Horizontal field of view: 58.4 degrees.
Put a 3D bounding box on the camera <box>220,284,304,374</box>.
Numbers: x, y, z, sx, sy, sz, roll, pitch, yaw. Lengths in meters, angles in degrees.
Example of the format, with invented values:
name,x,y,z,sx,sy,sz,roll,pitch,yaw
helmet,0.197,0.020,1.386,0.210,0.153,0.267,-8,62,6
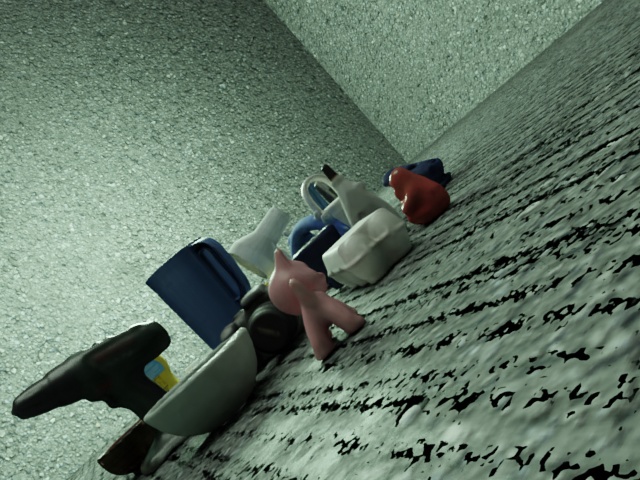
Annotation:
name,x,y,z,sx,sy,sz,roll,pitch,yaw
camera,-0.087,0.127,0.849,0.143,0.101,0.137,-42,2,2

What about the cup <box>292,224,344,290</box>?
name,x,y,z,sx,sy,sz,roll,pitch,yaw
cup,0.016,0.034,0.973,0.091,0.095,0.118,-42,2,7

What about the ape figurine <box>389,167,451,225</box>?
name,x,y,z,sx,sy,sz,roll,pitch,yaw
ape figurine,0.138,-0.068,0.833,0.078,0.092,0.076,-43,2,-33

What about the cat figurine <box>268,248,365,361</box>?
name,x,y,z,sx,sy,sz,roll,pitch,yaw
cat figurine,-0.017,0.062,0.630,0.067,0.118,0.128,-42,2,-4

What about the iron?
name,x,y,z,sx,sy,sz,roll,pitch,yaw
iron,0.010,0.004,1.094,0.119,0.141,0.258,-43,2,-28

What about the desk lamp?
name,x,y,z,sx,sy,sz,roll,pitch,yaw
desk lamp,-0.094,0.036,1.433,0.203,0.213,0.118,-42,2,-16

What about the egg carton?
name,x,y,z,sx,sy,sz,roll,pitch,yaw
egg carton,0.065,0.014,0.796,0.107,0.069,0.150,-42,2,-16

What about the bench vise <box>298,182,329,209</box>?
name,x,y,z,sx,sy,sz,roll,pitch,yaw
bench vise,0.027,-0.081,1.554,0.121,0.220,0.207,-42,2,1

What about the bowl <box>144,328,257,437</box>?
name,x,y,z,sx,sy,sz,roll,pitch,yaw
bowl,-0.136,0.194,0.730,0.167,0.075,0.167,-42,2,2

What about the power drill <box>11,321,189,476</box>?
name,x,y,z,sx,sy,sz,roll,pitch,yaw
power drill,-0.292,0.239,0.850,0.230,0.208,0.075,-43,2,-33

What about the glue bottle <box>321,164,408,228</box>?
name,x,y,z,sx,sy,sz,roll,pitch,yaw
glue bottle,0.064,-0.061,0.959,0.078,0.173,0.037,-42,2,-1

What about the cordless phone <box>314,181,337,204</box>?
name,x,y,z,sx,sy,sz,roll,pitch,yaw
cordless phone,0.075,-0.096,1.433,0.094,0.185,0.148,-41,2,27

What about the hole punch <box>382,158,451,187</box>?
name,x,y,z,sx,sy,sz,roll,pitch,yaw
hole punch,0.187,-0.121,1.103,0.101,0.091,0.109,-41,2,31

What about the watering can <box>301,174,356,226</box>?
name,x,y,z,sx,sy,sz,roll,pitch,yaw
watering can,0.044,-0.067,1.226,0.172,0.194,0.101,-40,2,37
